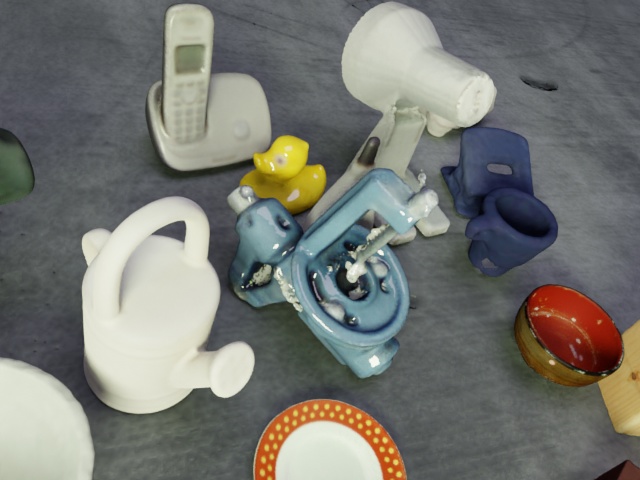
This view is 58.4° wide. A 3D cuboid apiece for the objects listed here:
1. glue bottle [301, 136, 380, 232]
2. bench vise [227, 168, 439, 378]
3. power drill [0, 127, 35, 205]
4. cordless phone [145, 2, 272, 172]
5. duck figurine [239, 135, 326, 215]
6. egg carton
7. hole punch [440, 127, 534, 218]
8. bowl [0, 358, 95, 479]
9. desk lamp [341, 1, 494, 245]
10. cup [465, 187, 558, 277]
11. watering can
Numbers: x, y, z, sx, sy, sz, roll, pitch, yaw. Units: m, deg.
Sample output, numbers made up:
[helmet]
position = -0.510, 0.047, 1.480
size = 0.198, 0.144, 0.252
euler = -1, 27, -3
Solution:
[glue bottle]
position = 0.029, -0.036, 0.582
size = 0.078, 0.173, 0.037
euler = -8, 53, -27
[bench vise]
position = 0.001, 0.009, 0.498
size = 0.207, 0.219, 0.121
euler = 25, 45, 2
[power drill]
position = -0.310, 0.010, 0.385
size = 0.075, 0.208, 0.230
euler = 43, 49, 19
[cordless phone]
position = -0.117, -0.172, 0.641
size = 0.148, 0.185, 0.094
euler = -19, 58, -33
[duck figurine]
position = -0.037, -0.081, 0.659
size = 0.105, 0.086, 0.077
euler = -7, 53, -26
[egg carton]
position = 0.203, -0.221, 0.889
size = 0.107, 0.069, 0.151
euler = 43, 49, 19
[hole punch]
position = 0.232, -0.087, 0.765
size = 0.109, 0.091, 0.101
euler = 4, 49, -18
[bowl]
position = -0.234, 0.164, 0.369
size = 0.168, 0.074, 0.167
euler = 11, 47, -12
[desk lamp]
position = 0.106, -0.141, 0.678
size = 0.118, 0.213, 0.203
euler = -15, 56, -31
[cup]
position = 0.206, 0.001, 0.672
size = 0.118, 0.095, 0.091
euler = -9, 53, -27
[watering can]
position = -0.120, 0.048, 0.434
size = 0.173, 0.194, 0.101
euler = 25, 46, 3
